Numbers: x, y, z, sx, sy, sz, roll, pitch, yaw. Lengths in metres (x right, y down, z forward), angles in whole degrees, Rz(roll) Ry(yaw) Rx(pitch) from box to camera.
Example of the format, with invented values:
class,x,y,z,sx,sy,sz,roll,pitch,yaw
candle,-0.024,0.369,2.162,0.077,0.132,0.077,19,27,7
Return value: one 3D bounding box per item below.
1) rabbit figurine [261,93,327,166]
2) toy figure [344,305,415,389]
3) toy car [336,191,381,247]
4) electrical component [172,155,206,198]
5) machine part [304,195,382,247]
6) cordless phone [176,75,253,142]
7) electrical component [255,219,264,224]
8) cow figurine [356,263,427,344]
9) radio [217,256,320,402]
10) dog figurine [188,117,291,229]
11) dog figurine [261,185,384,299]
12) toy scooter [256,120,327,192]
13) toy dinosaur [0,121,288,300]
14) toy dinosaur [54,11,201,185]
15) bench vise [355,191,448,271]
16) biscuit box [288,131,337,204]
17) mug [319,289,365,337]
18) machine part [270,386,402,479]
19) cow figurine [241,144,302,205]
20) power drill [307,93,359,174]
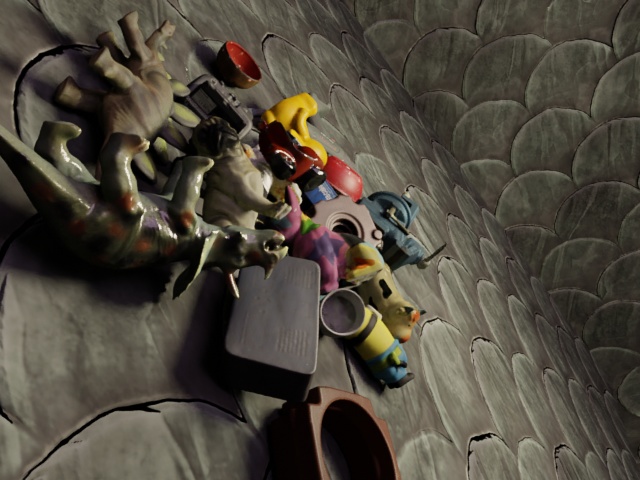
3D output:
class,x,y,z,sx,sy,sz,roll,pitch,yaw
rabbit figurine,-0.049,-0.238,1.241,0.173,0.122,0.162,56,31,-2
toy figure,0.111,0.209,1.052,0.180,0.082,0.089,59,25,0
toy car,0.085,-0.031,1.304,0.201,0.056,0.073,48,27,-16
electrical component,-0.187,-0.111,0.919,0.119,0.075,0.048,38,32,-39
machine part,0.043,-0.010,1.126,0.179,0.056,0.179,9,66,-22
cordless phone,-0.193,-0.269,1.078,0.146,0.089,0.184,47,24,-16
electrical component,-0.130,-0.006,0.924,0.078,0.045,0.102,25,40,-49
cow figurine,0.142,0.130,1.142,0.085,0.127,0.195,19,42,-46
radio,-0.071,0.117,0.797,0.131,0.073,0.230,12,36,-8
dog figurine,-0.161,-0.075,0.838,0.190,0.172,0.121,47,-10,2
dog figurine,-0.002,-0.003,1.015,0.219,0.191,0.108,64,-15,10
toy scooter,-0.063,-0.166,1.027,0.135,0.075,0.183,57,19,18
toy dinosaur,-0.231,-0.025,0.648,0.404,0.131,0.192,11,85,-44
toy dinosaur,-0.282,-0.194,0.818,0.198,0.105,0.471,43,40,-34
bench vise,0.188,-0.040,1.262,0.224,0.128,0.240,32,38,7
biscuit box,-0.030,-0.140,1.175,0.202,0.059,0.063,51,0,-33
mug,0.019,0.143,0.960,0.081,0.109,0.107,55,-17,7
machine part,0.027,0.325,0.773,0.201,0.087,0.201,30,37,-44
cow figurine,-0.106,-0.138,1.089,0.167,0.068,0.098,48,22,-23
power drill,0.007,-0.280,1.443,0.232,0.086,0.207,23,49,-44
